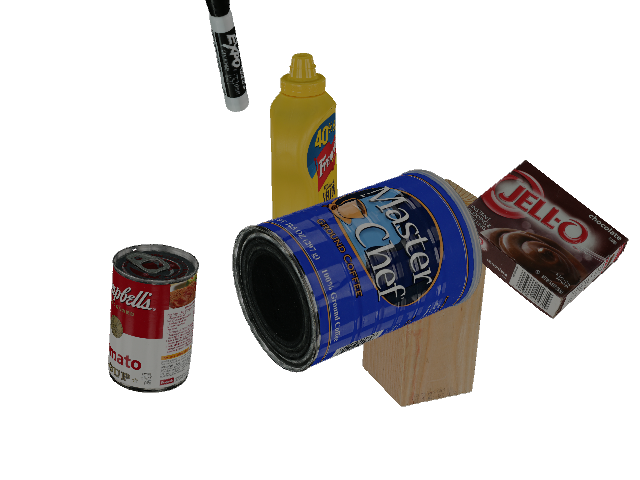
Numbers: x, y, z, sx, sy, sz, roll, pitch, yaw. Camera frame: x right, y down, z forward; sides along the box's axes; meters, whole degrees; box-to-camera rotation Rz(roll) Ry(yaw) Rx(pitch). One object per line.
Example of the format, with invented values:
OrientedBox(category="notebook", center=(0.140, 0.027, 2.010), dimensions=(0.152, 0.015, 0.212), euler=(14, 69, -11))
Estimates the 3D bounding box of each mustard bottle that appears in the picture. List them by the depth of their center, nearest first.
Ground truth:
OrientedBox(category="mustard bottle", center=(-0.015, -0.079, 0.993), dimensions=(0.058, 0.192, 0.096), euler=(8, 26, 20))

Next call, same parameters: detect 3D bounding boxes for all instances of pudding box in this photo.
OrientedBox(category="pudding box", center=(0.179, -0.002, 0.877), dimensions=(0.090, 0.113, 0.039), euler=(-37, -22, -26))

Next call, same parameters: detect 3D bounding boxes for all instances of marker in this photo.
OrientedBox(category="marker", center=(-0.071, -0.148, 0.809), dimensions=(0.020, 0.020, 0.121), euler=(0, -40, 7))

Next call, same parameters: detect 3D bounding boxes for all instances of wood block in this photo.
OrientedBox(category="wood block", center=(0.106, 0.052, 1.089), dimensions=(0.090, 0.206, 0.091), euler=(-8, 26, -23))

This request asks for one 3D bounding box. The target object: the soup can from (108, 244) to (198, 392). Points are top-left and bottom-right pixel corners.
OrientedBox(category="soup can", center=(-0.136, 0.062, 0.862), dimensions=(0.068, 0.102, 0.068), euler=(6, 23, -3))

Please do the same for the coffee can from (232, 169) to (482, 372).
OrientedBox(category="coffee can", center=(0.025, 0.018, 0.735), dimensions=(0.140, 0.103, 0.103), euler=(-20, 10, -29))
